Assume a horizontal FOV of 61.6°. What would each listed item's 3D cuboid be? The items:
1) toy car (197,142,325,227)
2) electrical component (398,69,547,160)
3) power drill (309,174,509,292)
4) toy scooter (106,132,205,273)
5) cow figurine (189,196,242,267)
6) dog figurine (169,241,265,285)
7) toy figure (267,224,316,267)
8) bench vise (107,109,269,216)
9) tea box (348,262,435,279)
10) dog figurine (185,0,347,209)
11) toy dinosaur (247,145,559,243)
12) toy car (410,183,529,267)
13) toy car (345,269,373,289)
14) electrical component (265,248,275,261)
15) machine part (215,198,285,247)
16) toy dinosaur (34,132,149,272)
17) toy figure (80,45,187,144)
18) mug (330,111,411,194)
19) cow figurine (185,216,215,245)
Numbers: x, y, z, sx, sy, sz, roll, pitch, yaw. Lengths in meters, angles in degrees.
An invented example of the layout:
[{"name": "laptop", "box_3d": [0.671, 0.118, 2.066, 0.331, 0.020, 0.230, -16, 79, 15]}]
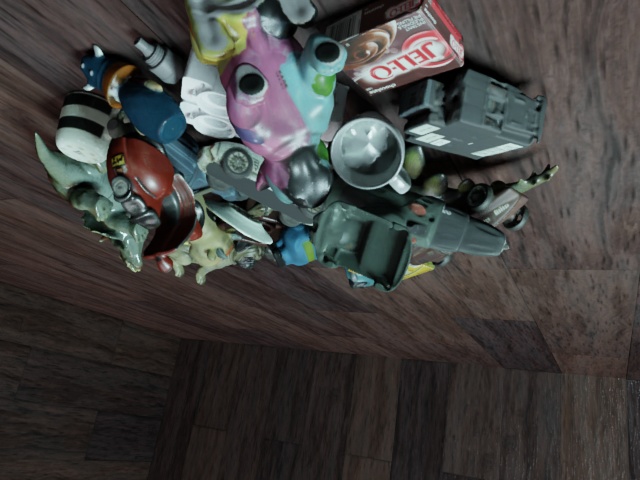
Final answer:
[{"name": "toy car", "box_3d": [-0.071, -0.074, 0.727, 0.201, 0.056, 0.073, 27, 156, -23]}, {"name": "electrical component", "box_3d": [0.158, -0.136, 0.592, 0.134, 0.058, 0.115, 11, 174, -22]}, {"name": "power drill", "box_3d": [0.096, -0.014, 0.621, 0.232, 0.085, 0.207, 23, -152, 18]}, {"name": "toy scooter", "box_3d": [-0.209, -0.039, 0.681, 0.075, 0.135, 0.183, -14, 136, 17]}, {"name": "cow figurine", "box_3d": [-0.223, -0.034, 0.960, 0.127, 0.085, 0.194, 5, 130, 29]}, {"name": "dog figurine", "box_3d": [-0.241, 0.011, 1.225, 0.191, 0.121, 0.172, -20, 152, 29]}, {"name": "toy figure", "box_3d": [-0.003, -0.006, 0.972, 0.180, 0.082, 0.089, -24, 160, -4]}, {"name": "bench vise", "box_3d": [-0.199, -0.115, 0.779, 0.224, 0.129, 0.240, -2, 163, 21]}, {"name": "tea box", "box_3d": [0.130, 0.025, 0.978, 0.098, 0.068, 0.169, 20, 161, -17]}, {"name": "dog figurine", "box_3d": [-0.048, -0.134, 0.547, 0.108, 0.191, 0.219, -28, 161, -12]}, {"name": "toy dinosaur", "box_3d": [0.098, -0.064, 0.808, 0.472, 0.105, 0.198, -2, 155, 19]}, {"name": "toy car", "box_3d": [0.194, -0.012, 0.747, 0.089, 0.053, 0.202, 25, 144, -28]}, {"name": "toy car", "box_3d": [0.107, 0.045, 1.122, 0.103, 0.109, 0.161, -15, 164, 14]}, {"name": "electrical component", "box_3d": [-0.100, 0.033, 1.305, 0.063, 0.021, 0.094, 6, 161, 8]}, {"name": "machine part", "box_3d": [-0.117, -0.039, 1.052, 0.179, 0.056, 0.179, 7, 161, 3]}, {"name": "toy dinosaur", "box_3d": [-0.404, -0.090, 0.960, 0.192, 0.131, 0.404, 14, 154, 25]}, {"name": "toy figure", "box_3d": [-0.229, -0.175, 0.651, 0.155, 0.064, 0.057, 40, -177, 16]}, {"name": "mug", "box_3d": [0.069, -0.107, 0.640, 0.109, 0.107, 0.081, 39, 114, -9]}, {"name": "cow figurine", "box_3d": [-0.259, -0.033, 1.107, 0.068, 0.098, 0.167, 4, 180, -1]}]
